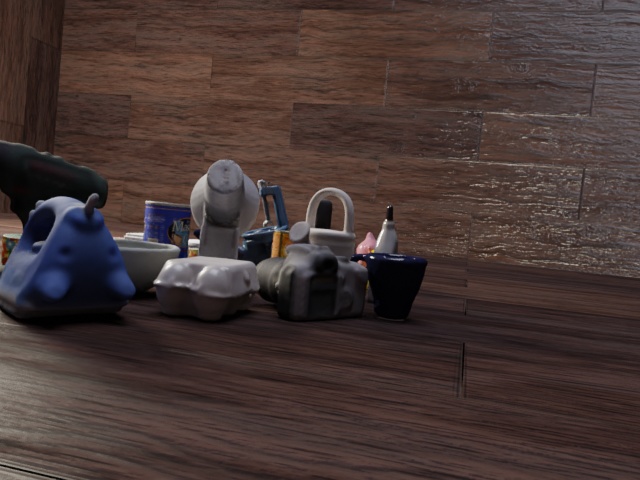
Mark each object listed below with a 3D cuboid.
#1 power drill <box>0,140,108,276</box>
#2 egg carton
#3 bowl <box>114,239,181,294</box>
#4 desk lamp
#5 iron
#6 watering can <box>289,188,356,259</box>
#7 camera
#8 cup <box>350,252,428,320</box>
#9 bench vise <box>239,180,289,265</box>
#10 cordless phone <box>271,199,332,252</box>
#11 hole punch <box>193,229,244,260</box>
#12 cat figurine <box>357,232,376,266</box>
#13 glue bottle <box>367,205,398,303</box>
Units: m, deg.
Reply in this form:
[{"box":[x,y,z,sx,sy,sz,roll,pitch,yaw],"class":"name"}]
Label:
[{"box":[-0.442,-0.041,0.855,0.230,0.208,0.075,4,3,-26],"class":"power drill"},{"box":[-0.144,0.061,0.756,0.107,0.069,0.150,6,2,11],"class":"egg carton"},{"box":[-0.295,0.041,0.852,0.167,0.075,0.167,5,2,0],"class":"bowl"},{"box":[-0.159,-0.019,0.933,0.118,0.213,0.203,5,2,-9],"class":"desk lamp"},{"box":[-0.321,0.011,0.689,0.119,0.141,0.257,3,3,-45],"class":"iron"},{"box":[0.011,0.004,1.013,0.100,0.194,0.173,6,2,12],"class":"watering can"},{"box":[-0.022,0.054,0.830,0.144,0.101,0.136,3,3,-43],"class":"camera"},{"box":[0.097,0.068,0.853,0.117,0.095,0.092,6,2,23],"class":"cup"},{"box":[-0.104,-0.037,1.451,0.208,0.220,0.121,4,3,-34],"class":"bench vise"},{"box":[-0.039,-0.010,1.376,0.148,0.185,0.094,5,2,-10],"class":"cordless phone"},{"box":[-0.226,0.023,1.273,0.101,0.091,0.108,4,3,-35],"class":"hole punch"},{"box":[0.123,0.043,1.285,0.067,0.118,0.128,7,3,36],"class":"cat figurine"},{"box":[0.118,0.024,1.020,0.037,0.173,0.078,6,2,23],"class":"glue bottle"}]
